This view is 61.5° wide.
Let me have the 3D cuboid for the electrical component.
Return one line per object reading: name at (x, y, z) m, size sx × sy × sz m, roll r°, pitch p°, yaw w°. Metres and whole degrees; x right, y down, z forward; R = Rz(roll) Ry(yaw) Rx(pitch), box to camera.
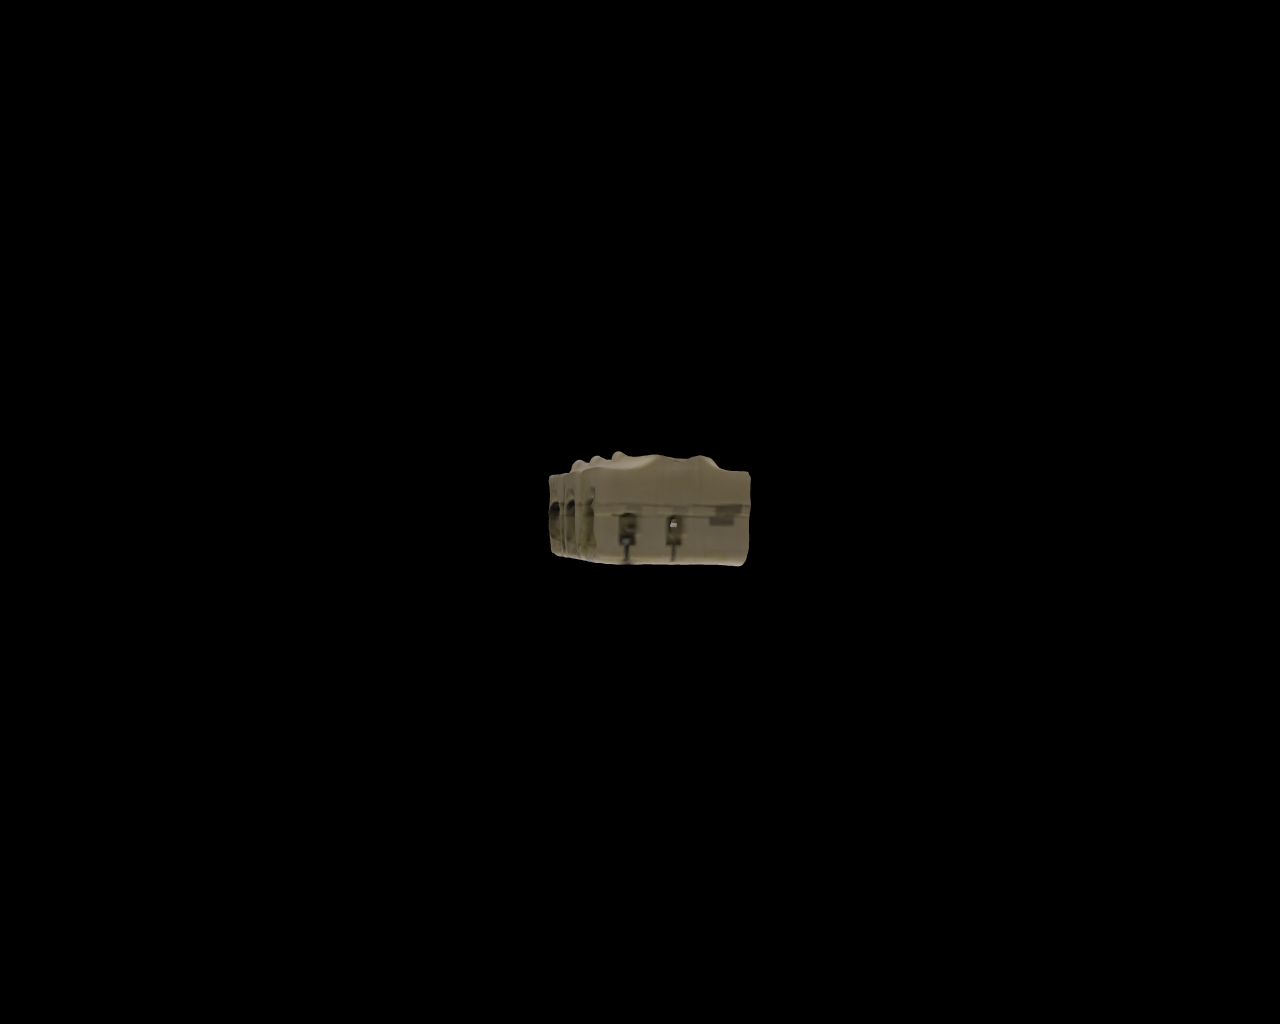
electrical component at (0.001, -0.003, 0.650) m, size 0.089 × 0.061 × 0.150 m, roll 0°, pitch 0°, yaw -15°
